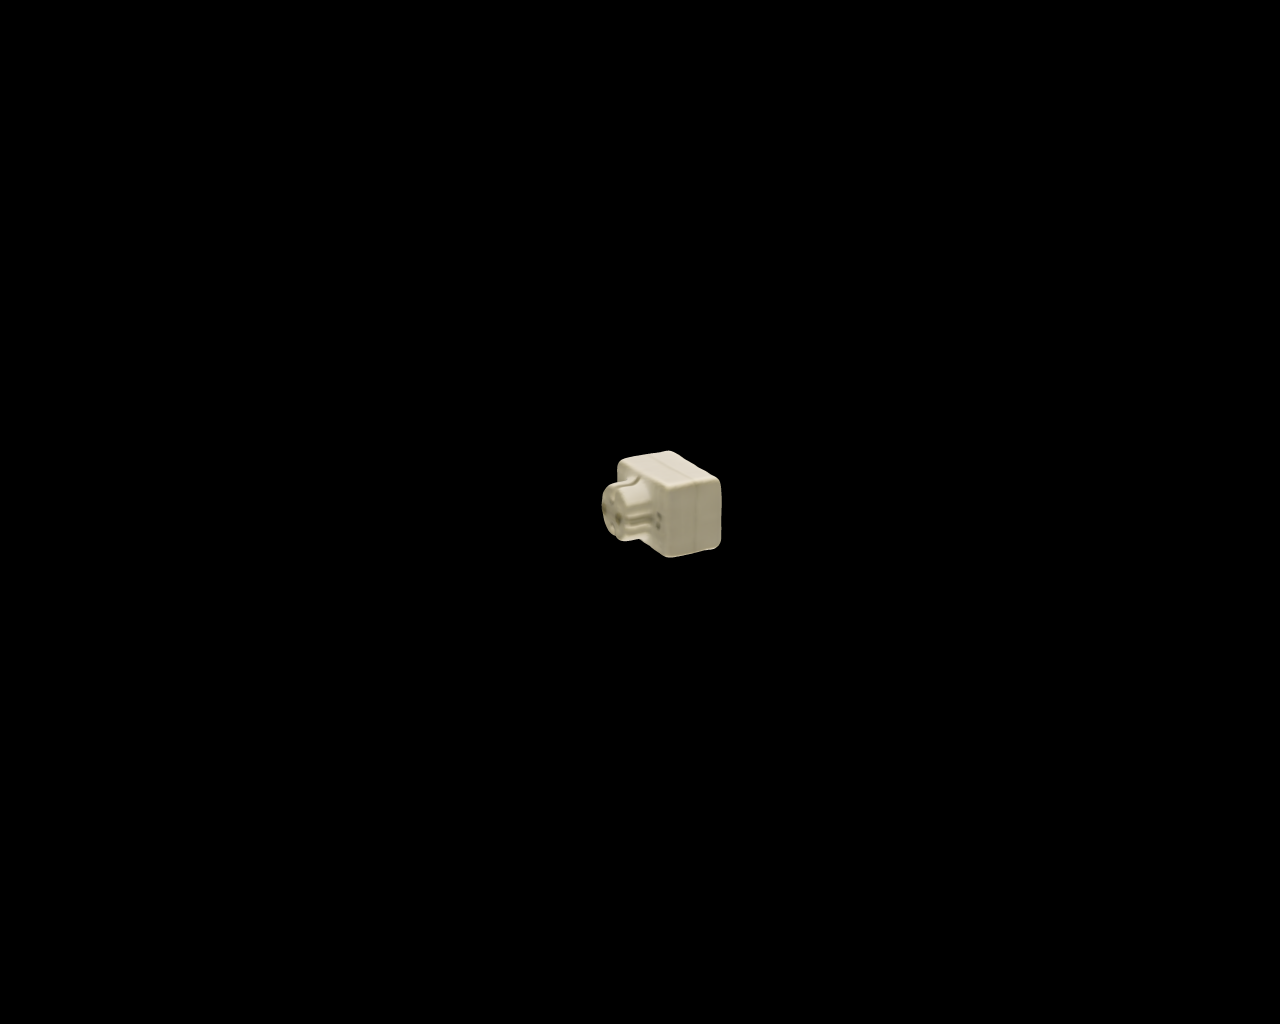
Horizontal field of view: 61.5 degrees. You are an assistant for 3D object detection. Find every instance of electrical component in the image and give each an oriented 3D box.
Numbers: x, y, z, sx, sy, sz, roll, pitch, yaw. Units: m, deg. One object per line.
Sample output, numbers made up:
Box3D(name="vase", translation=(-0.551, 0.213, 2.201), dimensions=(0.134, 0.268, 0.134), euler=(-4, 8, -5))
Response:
Box3D(name="electrical component", translation=(0.001, -0.003, 0.650), dimensions=(0.077, 0.047, 0.066), euler=(-10, 23, -26))
